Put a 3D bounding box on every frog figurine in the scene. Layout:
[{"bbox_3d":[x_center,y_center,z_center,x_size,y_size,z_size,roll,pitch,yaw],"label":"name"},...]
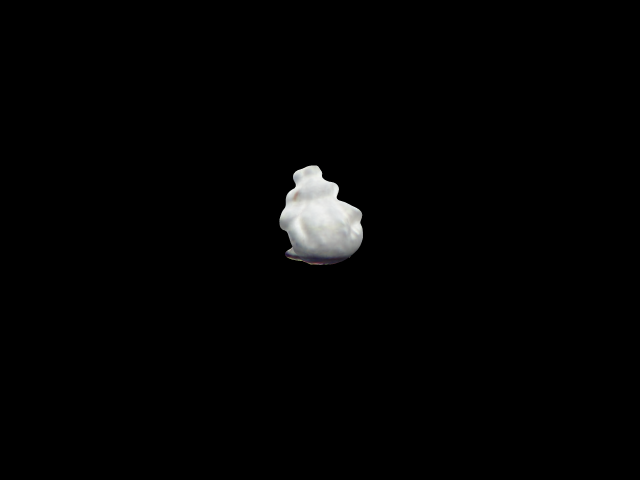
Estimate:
[{"bbox_3d":[0.003,-0.043,0.850,0.137,0.158,0.123,1,8,4],"label":"frog figurine"}]
